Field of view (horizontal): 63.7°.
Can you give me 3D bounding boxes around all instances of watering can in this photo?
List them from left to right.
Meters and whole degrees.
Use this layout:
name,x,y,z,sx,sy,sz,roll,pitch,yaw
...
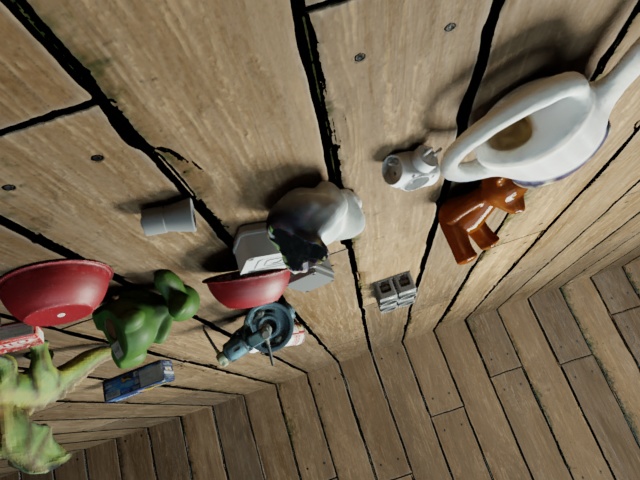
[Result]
name,x,y,z,sx,sy,sz,roll,pitch,yaw
watering can,0.321,-0.163,0.660,0.343,0.105,0.224,-31,158,30

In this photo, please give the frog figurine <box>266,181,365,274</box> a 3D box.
name,x,y,z,sx,sy,sz,roll,pitch,yaw
frog figurine,0.002,-0.038,0.756,0.162,0.123,0.134,-49,169,-36

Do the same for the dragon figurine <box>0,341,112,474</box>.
name,x,y,z,sx,sy,sz,roll,pitch,yaw
dragon figurine,-0.529,0.311,0.960,0.120,0.247,0.409,-37,151,30
